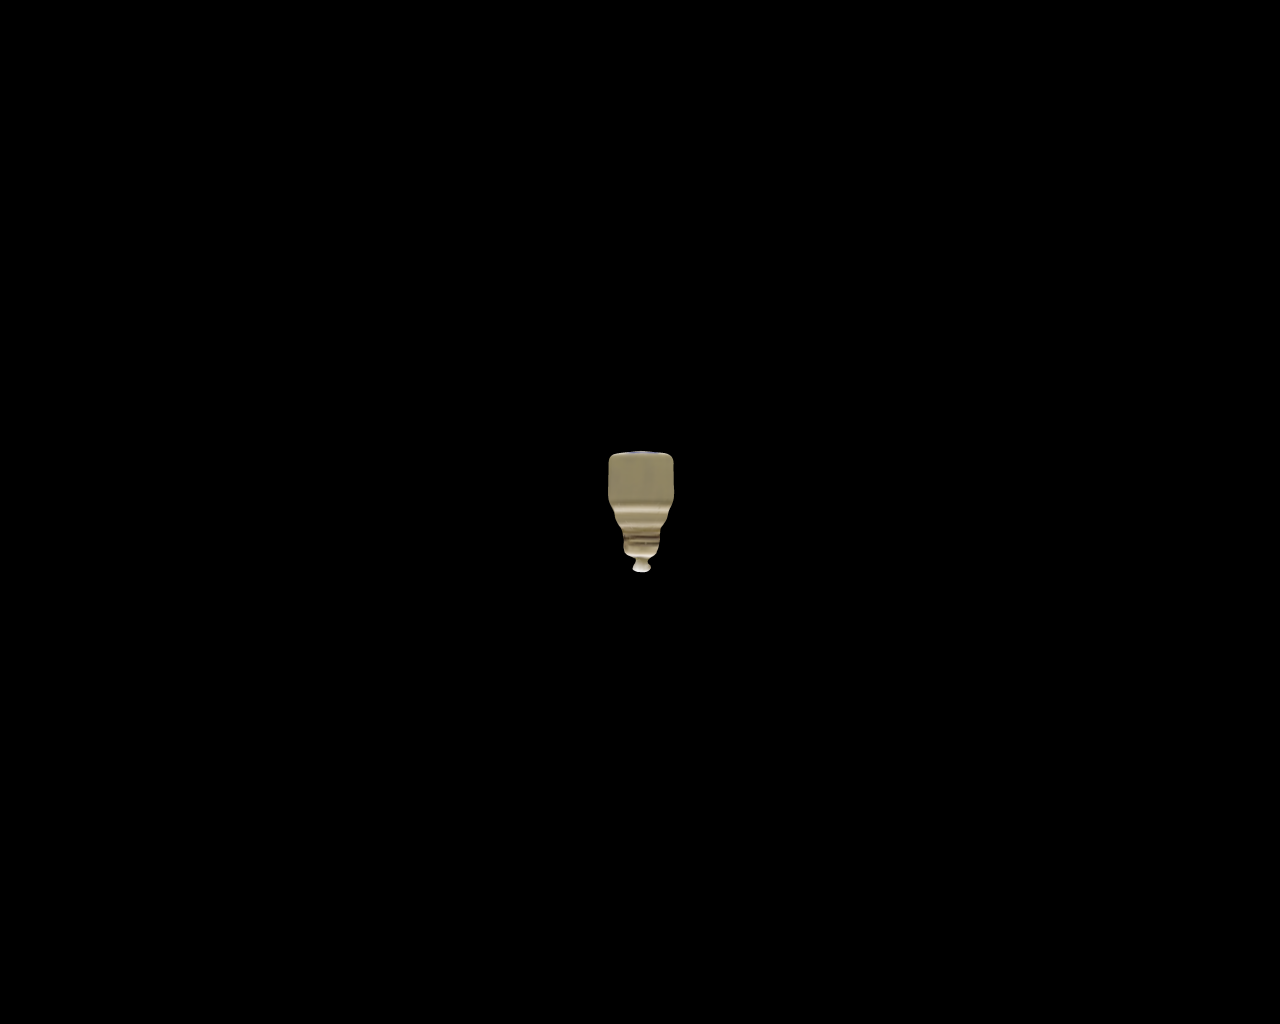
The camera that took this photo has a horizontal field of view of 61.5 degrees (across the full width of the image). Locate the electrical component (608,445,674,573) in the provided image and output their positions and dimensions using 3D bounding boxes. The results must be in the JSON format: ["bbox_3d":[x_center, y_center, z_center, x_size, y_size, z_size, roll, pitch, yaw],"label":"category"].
[{"bbox_3d":[0.001,-0.003,0.650,0.040,0.078,0.040,0,-2,0],"label":"electrical component"}]
